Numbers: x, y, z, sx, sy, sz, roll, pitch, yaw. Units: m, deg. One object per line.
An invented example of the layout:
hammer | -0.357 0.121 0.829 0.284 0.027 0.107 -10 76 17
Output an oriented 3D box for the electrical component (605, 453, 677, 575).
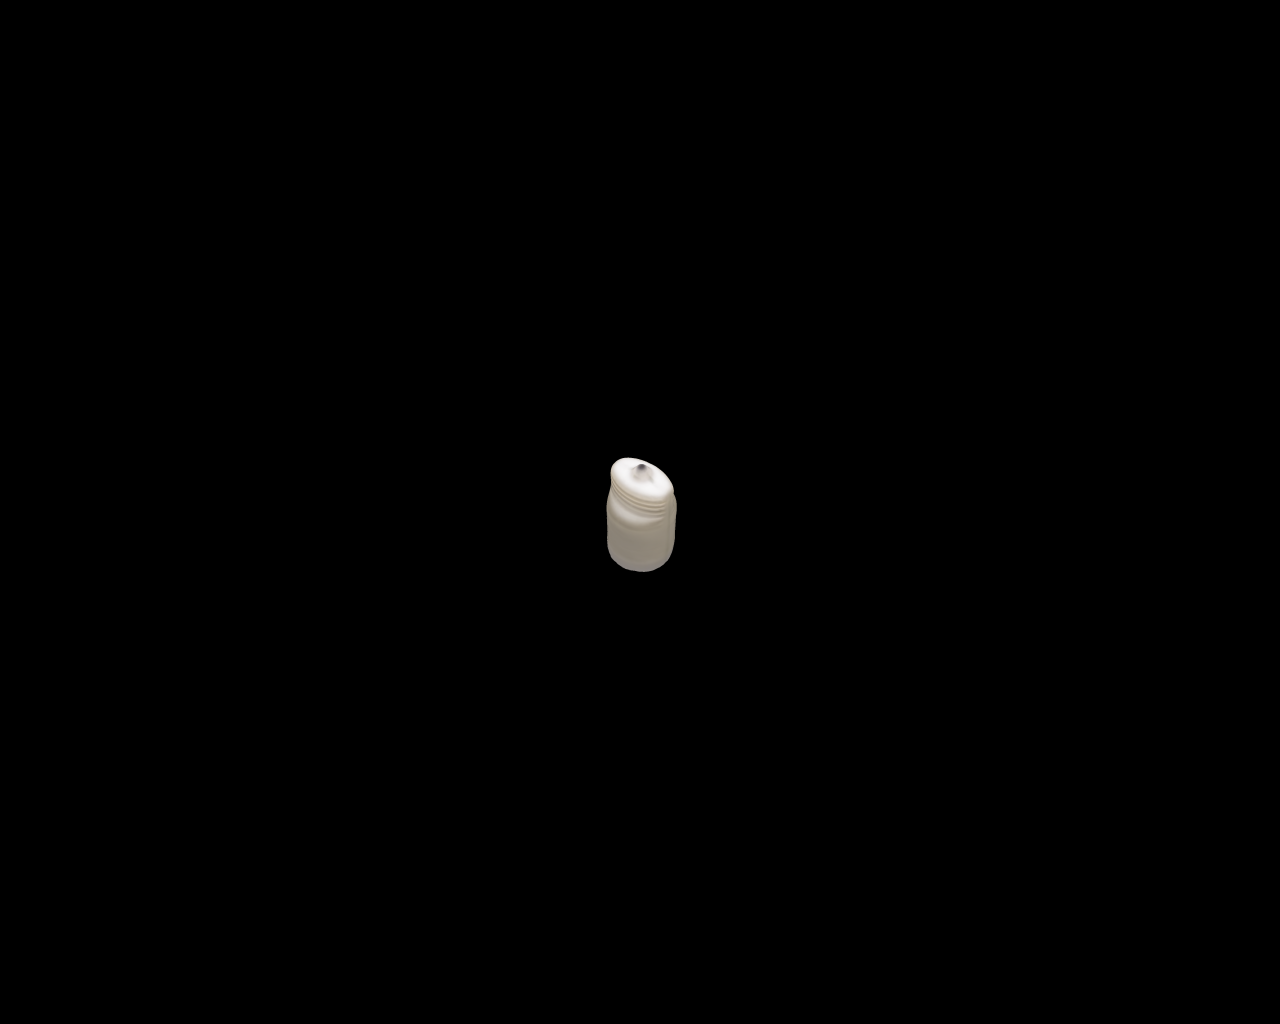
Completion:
electrical component | 0.001 -0.003 0.650 0.043 0.043 0.080 0 -38 0
